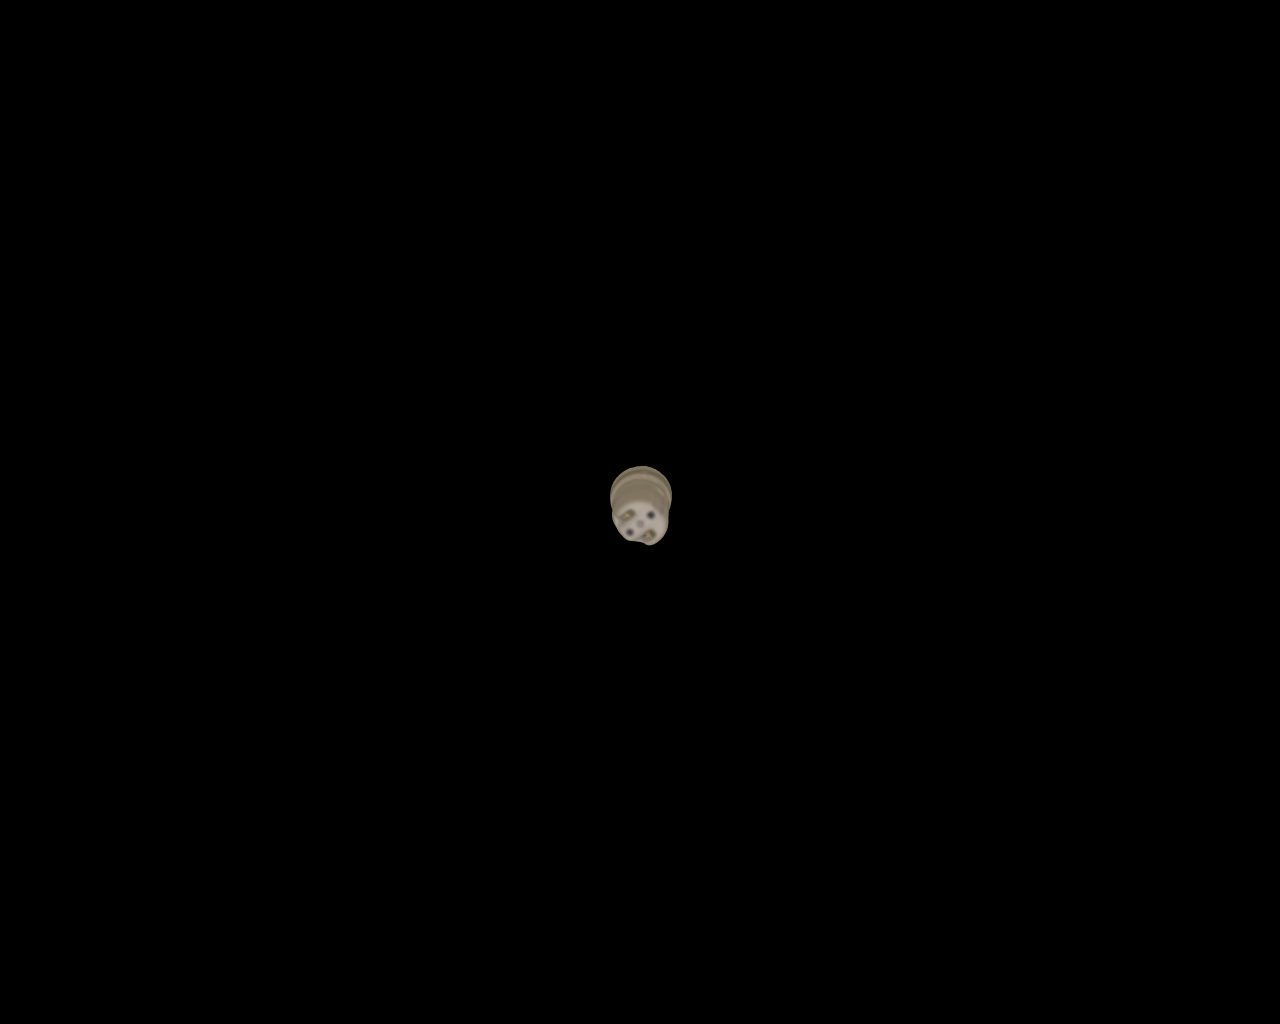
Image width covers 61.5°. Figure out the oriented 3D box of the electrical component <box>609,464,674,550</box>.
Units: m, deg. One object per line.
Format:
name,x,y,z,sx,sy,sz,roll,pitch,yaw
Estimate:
electrical component,0.001,-0.003,0.650,0.040,0.040,0.046,0,25,0
